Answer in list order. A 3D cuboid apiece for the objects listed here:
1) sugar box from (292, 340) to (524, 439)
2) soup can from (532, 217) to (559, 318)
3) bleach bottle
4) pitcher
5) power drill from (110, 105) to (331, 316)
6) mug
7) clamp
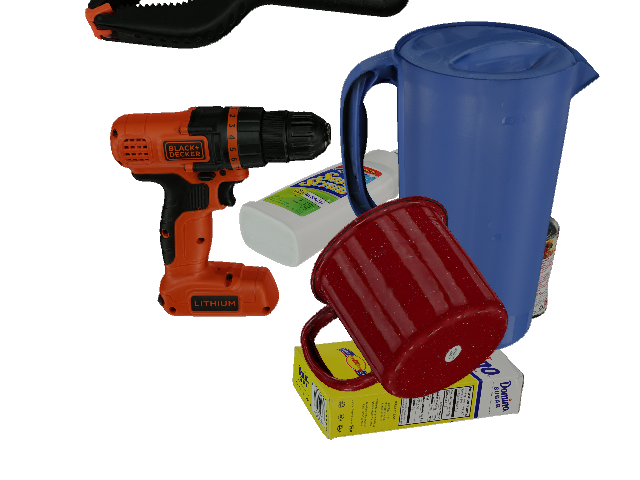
[{"bbox_3d":[0.074,0.118,0.910,0.176,0.048,0.093,-7,26,-18],"label":"sugar box"},{"bbox_3d":[0.220,0.026,1.162,0.068,0.102,0.068,1,30,-1],"label":"soup can"},{"bbox_3d":[0.020,-0.057,1.350,0.103,0.068,0.250,25,43,34],"label":"bleach bottle"},{"bbox_3d":[0.109,-0.039,0.826,0.149,0.243,0.144,24,36,36],"label":"pitcher"},{"bbox_3d":[-0.079,-0.026,0.919,0.184,0.188,0.057,0,27,7],"label":"power drill"},{"bbox_3d":[0.043,0.042,0.610,0.117,0.081,0.093,-33,-32,0],"label":"mug"},{"bbox_3d":[-0.055,-0.181,0.724,0.210,0.165,0.036,-31,-18,-7],"label":"clamp"}]
